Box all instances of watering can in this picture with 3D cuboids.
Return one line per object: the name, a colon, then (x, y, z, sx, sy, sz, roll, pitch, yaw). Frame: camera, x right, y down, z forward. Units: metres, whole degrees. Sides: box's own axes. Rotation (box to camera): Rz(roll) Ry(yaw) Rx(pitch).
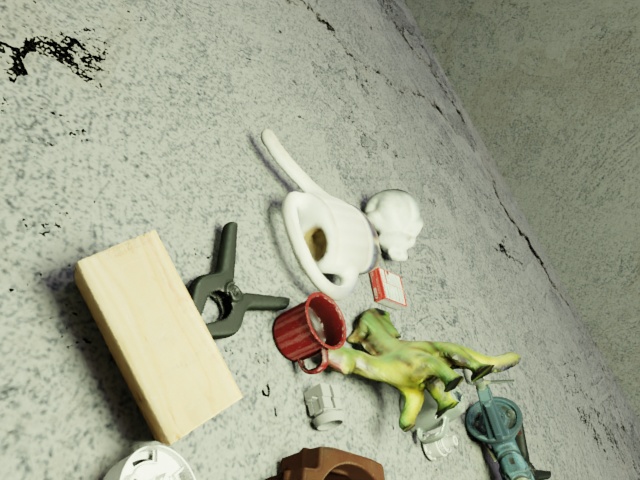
watering can: (0.003, -0.049, 0.979, 0.224, 0.103, 0.353, 10, 54, -52)

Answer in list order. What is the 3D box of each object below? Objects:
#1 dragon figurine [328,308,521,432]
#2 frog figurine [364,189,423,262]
dragon figurine: (0.170, 0.194, 0.933, 0.412, 0.120, 0.246, -5, 36, -42)
frog figurine: (0.168, -0.035, 1.196, 0.137, 0.120, 0.163, 15, 52, -5)
